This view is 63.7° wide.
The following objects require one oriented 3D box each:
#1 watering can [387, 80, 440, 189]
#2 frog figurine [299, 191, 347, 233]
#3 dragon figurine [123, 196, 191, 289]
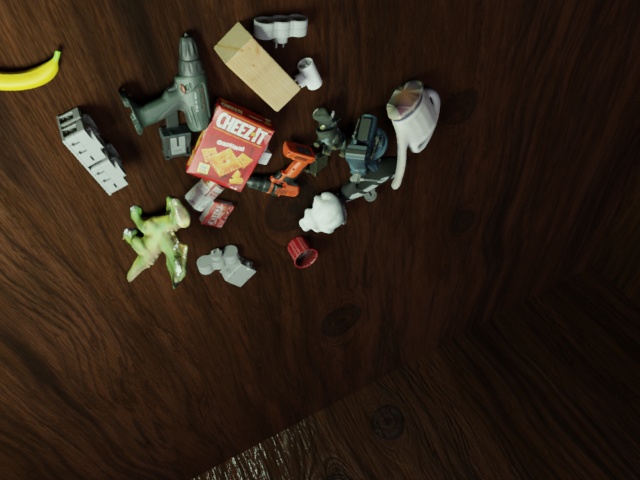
[{"bbox_3d":[0.282,-0.349,1.620,0.221,0.104,0.351,44,69,-45],"label":"watering can"},{"bbox_3d":[0.005,-0.088,1.747,0.160,0.124,0.136,-17,106,-8],"label":"frog figurine"},{"bbox_3d":[-0.447,0.034,1.434,0.122,0.247,0.402,-3,130,-40],"label":"dragon figurine"}]
